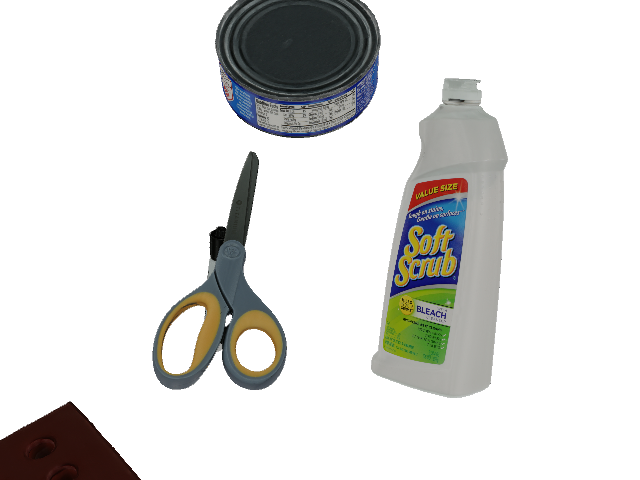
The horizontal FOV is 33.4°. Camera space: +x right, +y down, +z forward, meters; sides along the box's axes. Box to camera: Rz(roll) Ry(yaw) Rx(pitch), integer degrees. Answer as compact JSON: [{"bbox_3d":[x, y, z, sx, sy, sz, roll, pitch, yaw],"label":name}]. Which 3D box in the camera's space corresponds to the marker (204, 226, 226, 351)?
[{"bbox_3d":[-0.091,0.043,0.933,0.020,0.121,0.020,5,28,-3],"label":"marker"}]

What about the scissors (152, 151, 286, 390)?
[{"bbox_3d":[-0.047,0.023,0.738,0.096,0.201,0.016,21,-35,10],"label":"scissors"}]

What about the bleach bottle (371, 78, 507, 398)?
[{"bbox_3d":[0.099,-0.005,0.869,0.103,0.251,0.067,13,15,42],"label":"bleach bottle"}]

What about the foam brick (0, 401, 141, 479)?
[{"bbox_3d":[-0.115,0.125,0.496,0.052,0.051,0.078,-29,43,-28],"label":"foam brick"}]

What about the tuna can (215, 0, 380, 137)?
[{"bbox_3d":[-0.011,-0.096,0.564,0.086,0.086,0.034,0,-34,1],"label":"tuna can"}]
